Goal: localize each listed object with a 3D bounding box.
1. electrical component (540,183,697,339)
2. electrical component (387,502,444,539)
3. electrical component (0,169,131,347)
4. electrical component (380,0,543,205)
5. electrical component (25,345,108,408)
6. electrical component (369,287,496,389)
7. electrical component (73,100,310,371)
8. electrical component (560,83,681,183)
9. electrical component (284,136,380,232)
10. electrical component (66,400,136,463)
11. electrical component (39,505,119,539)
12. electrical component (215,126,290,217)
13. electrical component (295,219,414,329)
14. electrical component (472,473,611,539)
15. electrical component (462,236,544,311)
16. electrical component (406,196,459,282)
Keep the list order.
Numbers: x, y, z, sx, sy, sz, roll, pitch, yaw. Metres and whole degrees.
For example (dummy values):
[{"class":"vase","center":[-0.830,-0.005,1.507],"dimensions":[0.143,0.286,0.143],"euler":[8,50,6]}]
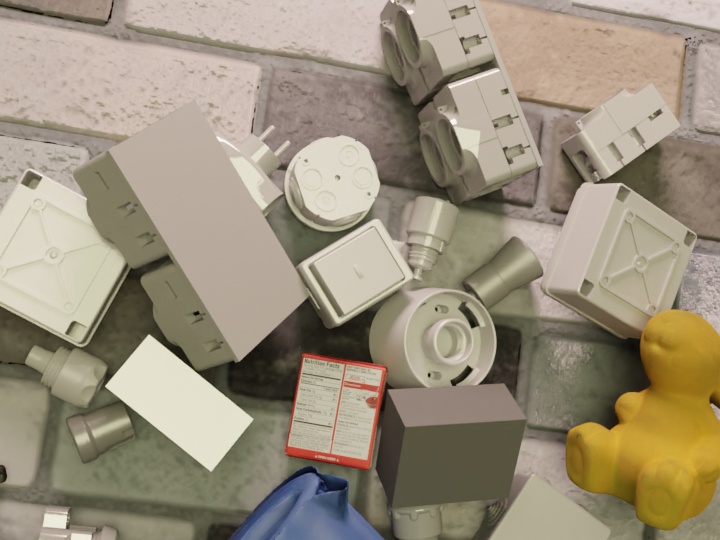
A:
[{"class":"electrical component","center":[0.229,-0.007,0.950],"dimensions":[0.109,0.056,0.108],"euler":[28,79,-27]},{"class":"electrical component","center":[0.049,0.222,0.915],"dimensions":[0.048,0.048,0.062],"euler":[-6,93,-11]},{"class":"electrical component","center":[-0.247,-0.009,0.876],"dimensions":[0.109,0.056,0.108],"euler":[29,80,-7]},{"class":"electrical component","center":[0.079,-0.157,0.928],"dimensions":[0.060,0.105,0.186],"euler":[-21,88,-12]},{"class":"electrical component","center":[-0.240,0.082,0.875],"dimensions":[0.062,0.043,0.043],"euler":[27,80,-5]},{"class":"electrical component","center":[0.066,0.063,0.936],"dimensions":[0.099,0.064,0.099],"euler":[2,86,-24]},{"class":"electrical component","center":[-0.134,-0.025,0.860],"dimensions":[0.186,0.060,0.105],"euler":[60,41,-12]},{"class":"electrical component","center":[0.235,-0.127,0.982],"dimensions":[0.089,0.050,0.055],"euler":[-35,91,-13]},{"class":"electrical component","center":[-0.023,-0.075,0.928],"dimensions":[0.080,0.051,0.080],"euler":[1,84,-11]},{"class":"electrical component","center":[-0.211,0.131,0.877],"dimensions":[0.046,0.040,0.040],"euler":[-22,88,-18]},{"class":"electrical component","center":[-0.225,0.230,0.855],"dimensions":[0.057,0.058,0.078],"euler":[7,83,-7]},{"class":"electrical component","center":[-0.095,-0.089,0.916],"dimensions":[0.077,0.044,0.079],"euler":[45,82,1]},{"class":"electrical component","center":[0.000,0.000,0.919],"dimensions":[0.096,0.061,0.061],"euler":[-31,90,-12]},{"class":"electrical component","center":[0.153,0.234,0.930],"dimensions":[0.100,0.048,0.099],"euler":[37,79,-5]},{"class":"electrical component","center":[0.124,0.006,0.953],"dimensions":[0.065,0.044,0.044],"euler":[-36,91,-7]},{"class":"electrical component","center":[0.060,-0.029,0.944],"dimensions":[0.040,0.040,0.078],"euler":[18,82,-8]}]
